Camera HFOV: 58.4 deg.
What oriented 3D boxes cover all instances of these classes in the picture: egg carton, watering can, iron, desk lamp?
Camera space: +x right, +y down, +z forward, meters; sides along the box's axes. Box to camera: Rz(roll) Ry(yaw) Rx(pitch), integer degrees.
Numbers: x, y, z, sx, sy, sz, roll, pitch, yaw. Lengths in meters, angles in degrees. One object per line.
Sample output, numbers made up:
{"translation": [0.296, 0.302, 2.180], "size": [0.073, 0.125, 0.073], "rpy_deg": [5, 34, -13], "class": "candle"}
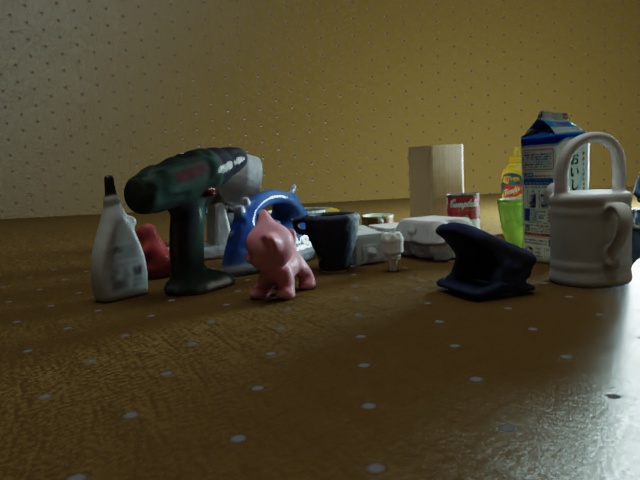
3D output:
{"translation": [0.205, -0.006, 1.031], "size": [0.107, 0.069, 0.150], "rpy_deg": [-7, 8, -27], "class": "egg carton"}
{"translation": [0.348, -0.043, 0.752], "size": [0.101, 0.194, 0.172], "rpy_deg": [-7, 8, -26], "class": "watering can"}
{"translation": [-0.098, -0.025, 1.024], "size": [0.118, 0.141, 0.259], "rpy_deg": [0, 8, 27], "class": "iron"}
{"translation": [-0.219, -0.073, 1.175], "size": [0.204, 0.213, 0.117], "rpy_deg": [-7, 8, -29], "class": "desk lamp"}

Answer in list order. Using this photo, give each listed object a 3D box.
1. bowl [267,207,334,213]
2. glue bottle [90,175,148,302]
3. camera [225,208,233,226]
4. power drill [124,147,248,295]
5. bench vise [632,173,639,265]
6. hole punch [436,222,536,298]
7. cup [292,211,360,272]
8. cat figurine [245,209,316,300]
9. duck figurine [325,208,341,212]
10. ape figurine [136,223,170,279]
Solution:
{"translation": [-0.047, -0.038, 1.393], "size": [0.167, 0.075, 0.167], "rpy_deg": [-3, 7, 1], "class": "bowl"}
{"translation": [-0.286, -0.004, 0.802], "size": [0.037, 0.173, 0.078], "rpy_deg": [2, 9, 36], "class": "glue bottle"}
{"translation": [-0.222, -0.043, 1.401], "size": [0.142, 0.101, 0.137], "rpy_deg": [1, 8, 29], "class": "camera"}
{"translation": [-0.180, -0.032, 0.844], "size": [0.075, 0.208, 0.230], "rpy_deg": [1, 8, 30], "class": "power drill"}
{"translation": [0.457, -0.066, 0.785], "size": [0.207, 0.220, 0.121], "rpy_deg": [-3, 7, 2], "class": "bench vise"}
{"translation": [0.207, 0.020, 0.725], "size": [0.101, 0.091, 0.108], "rpy_deg": [-6, 7, -20], "class": "hole punch"}
{"translation": [0.009, 0.003, 0.938], "size": [0.117, 0.095, 0.092], "rpy_deg": [0, 8, 24], "class": "cup"}
{"translation": [-0.057, 0.016, 0.764], "size": [0.067, 0.118, 0.128], "rpy_deg": [0, 7, 21], "class": "cat figurine"}
{"translation": [0.026, -0.024, 1.193], "size": [0.078, 0.086, 0.104], "rpy_deg": [-6, 7, -20], "class": "duck figurine"}
{"translation": [-0.288, 0.017, 0.966], "size": [0.076, 0.092, 0.078], "rpy_deg": [1, 8, 28], "class": "ape figurine"}
